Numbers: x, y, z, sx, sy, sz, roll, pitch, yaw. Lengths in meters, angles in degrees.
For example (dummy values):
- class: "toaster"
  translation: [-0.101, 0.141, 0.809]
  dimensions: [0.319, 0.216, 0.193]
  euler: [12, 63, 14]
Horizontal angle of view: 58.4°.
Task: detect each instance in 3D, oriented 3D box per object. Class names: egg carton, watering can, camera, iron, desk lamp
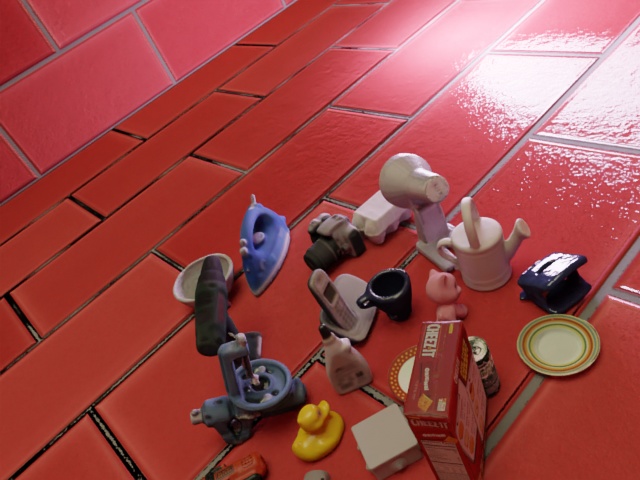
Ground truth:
- class: "egg carton"
  translation: [0.151, -0.060, 1.398]
  dimensions: [0.150, 0.070, 0.107]
  euler: [-42, 38, -20]
- class: "watering can"
  translation: [0.315, -0.002, 1.118]
  dimensions: [0.172, 0.194, 0.100]
  euler: [-22, 36, 7]
- class: "camera"
  translation: [0.013, 0.005, 1.376]
  dimensions: [0.137, 0.101, 0.142]
  euler: [-43, 39, -21]
- class: "iron"
  translation: [-0.163, 0.005, 1.450]
  dimensions: [0.118, 0.142, 0.258]
  euler: [-13, 38, 18]
- class: "desk lamp"
  translation: [0.234, -0.072, 1.238]
  dimensions: [0.118, 0.214, 0.202]
  euler: [-33, 36, -9]

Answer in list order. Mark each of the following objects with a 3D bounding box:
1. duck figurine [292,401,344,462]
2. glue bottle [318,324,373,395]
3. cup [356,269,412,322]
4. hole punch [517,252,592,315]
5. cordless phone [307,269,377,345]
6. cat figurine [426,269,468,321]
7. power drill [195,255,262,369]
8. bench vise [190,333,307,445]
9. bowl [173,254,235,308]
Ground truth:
- class: "duck figurine"
  translation: [-0.013, 0.328, 1.003]
  dimensions: [0.105, 0.086, 0.077]
  euler: [-42, 38, -20]
- class: "glue bottle"
  translation: [0.035, 0.211, 1.044]
  dimensions: [0.078, 0.173, 0.037]
  euler: [-23, 36, 4]
- class: "cup"
  translation: [0.138, 0.125, 1.154]
  dimensions: [0.118, 0.095, 0.091]
  euler: [-27, 36, -1]
- class: "hole punch"
  translation: [0.424, 0.068, 1.051]
  dimensions: [0.109, 0.091, 0.100]
  euler: [-35, 37, -12]
- class: "cordless phone"
  translation: [0.042, 0.108, 1.158]
  dimensions: [0.094, 0.185, 0.148]
  euler: [-5, 41, 28]
- class: "cat figurine"
  translation: [0.235, 0.117, 1.085]
  dimensions: [0.067, 0.118, 0.128]
  euler: [-9, 39, 23]
- class: "power drill"
  translation: [-0.200, 0.172, 1.209]
  dimensions: [0.075, 0.209, 0.229]
  euler: [-19, 37, 11]
- class: "bench vise"
  translation: [-0.147, 0.275, 1.038]
  dimensions: [0.207, 0.220, 0.121]
  euler: [-37, 37, -14]
- class: "bowl"
  translation: [-0.280, 0.116, 1.442]
  dimensions: [0.167, 0.075, 0.167]
  euler: [-17, 37, 13]
